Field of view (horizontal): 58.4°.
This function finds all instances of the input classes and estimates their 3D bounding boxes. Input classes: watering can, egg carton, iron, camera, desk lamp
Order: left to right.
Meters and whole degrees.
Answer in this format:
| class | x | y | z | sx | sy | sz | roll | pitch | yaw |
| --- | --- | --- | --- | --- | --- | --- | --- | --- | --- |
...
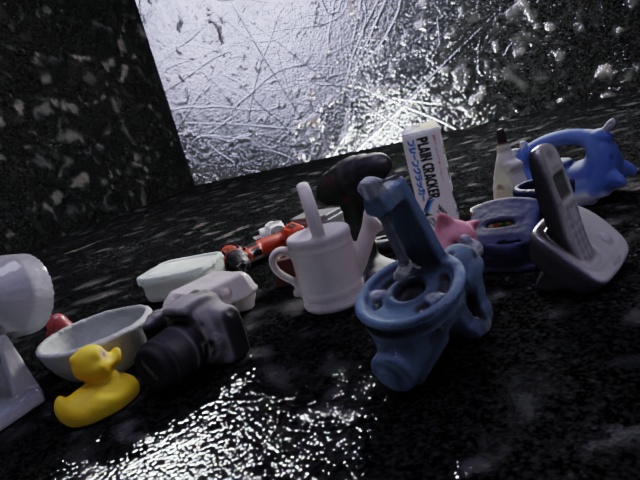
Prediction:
| class | x | y | z | sx | sy | sz | roll | pitch | yaw |
| --- | --- | --- | --- | --- | --- | --- | --- | --- | --- |
| desk lamp | -0.459 | 0.140 | 0.787 | 0.117 | 0.214 | 0.204 | -9 | 15 | 25 |
| camera | -0.192 | 0.132 | 0.766 | 0.142 | 0.101 | 0.137 | -6 | 16 | 33 |
| egg carton | -0.181 | 0.102 | 0.949 | 0.107 | 0.069 | 0.151 | -1 | 19 | 46 |
| watering can | 0.008 | 0.003 | 0.871 | 0.173 | 0.194 | 0.100 | -20 | 14 | -21 |
| iron | 0.446 | -0.142 | 1.089 | 0.257 | 0.141 | 0.119 | -3 | 18 | 41 |

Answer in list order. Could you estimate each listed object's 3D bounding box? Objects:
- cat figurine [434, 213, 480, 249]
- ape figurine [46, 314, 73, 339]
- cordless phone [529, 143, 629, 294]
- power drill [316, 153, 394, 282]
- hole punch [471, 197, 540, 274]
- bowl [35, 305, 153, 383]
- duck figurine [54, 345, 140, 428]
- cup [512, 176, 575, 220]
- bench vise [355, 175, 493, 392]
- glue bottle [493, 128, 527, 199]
| class | x | y | z | sx | sy | sz | roll | pitch | yaw |
| --- | --- | --- | --- | --- | --- | --- | --- | --- | --- |
| cat figurine | 0.166 | 0.019 | 0.794 | 0.127 | 0.118 | 0.067 | -14 | 14 | 7 |
| ape figurine | -0.406 | 0.160 | 0.913 | 0.076 | 0.092 | 0.078 | -7 | 16 | 31 |
| cordless phone | 0.315 | -0.039 | 0.716 | 0.093 | 0.185 | 0.148 | -4 | 18 | 40 |
| power drill | 0.071 | -0.040 | 0.945 | 0.076 | 0.208 | 0.229 | -21 | 14 | -22 |
| hole punch | 0.273 | -0.008 | 0.843 | 0.108 | 0.091 | 0.101 | -6 | 16 | 33 |
| bowl | -0.320 | 0.162 | 0.845 | 0.167 | 0.075 | 0.167 | -14 | 13 | 4 |
| duck figurine | -0.288 | 0.177 | 0.723 | 0.077 | 0.086 | 0.105 | -1 | 19 | 46 |
| cup | 0.351 | -0.041 | 0.884 | 0.091 | 0.095 | 0.118 | -10 | 14 | 21 |
| bench vise | 0.102 | 0.024 | 0.622 | 0.121 | 0.220 | 0.208 | -8 | 15 | 27 |
| glue bottle | 0.340 | -0.115 | 1.028 | 0.037 | 0.173 | 0.078 | -21 | 14 | -21 |
